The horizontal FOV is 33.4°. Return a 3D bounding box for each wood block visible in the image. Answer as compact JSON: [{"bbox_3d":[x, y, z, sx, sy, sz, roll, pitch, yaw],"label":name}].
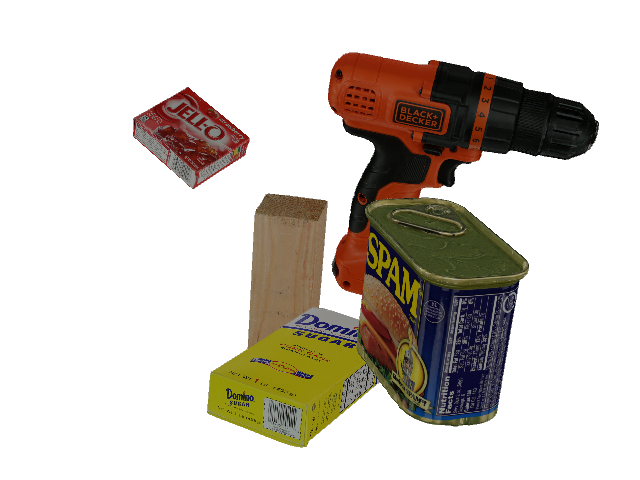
[{"bbox_3d":[-0.047,0.048,1.501,0.090,0.206,0.090,7,22,6],"label":"wood block"}]

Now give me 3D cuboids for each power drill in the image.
[{"bbox_3d":[0.088,-0.037,0.767,0.184,0.188,0.057,14,35,7],"label":"power drill"}]

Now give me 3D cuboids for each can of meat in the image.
[{"bbox_3d":[0.058,0.035,0.548,0.057,0.084,0.102,-3,24,-19],"label":"can of meat"}]

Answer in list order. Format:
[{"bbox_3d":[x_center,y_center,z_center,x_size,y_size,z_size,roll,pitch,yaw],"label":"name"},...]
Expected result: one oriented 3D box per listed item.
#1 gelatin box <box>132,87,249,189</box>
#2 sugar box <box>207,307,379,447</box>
[{"bbox_3d":[-0.126,-0.101,1.032,0.073,0.089,0.030,-37,-21,-35],"label":"gelatin box"},{"bbox_3d":[-0.010,0.111,0.915,0.093,0.048,0.176,16,25,24],"label":"sugar box"}]
